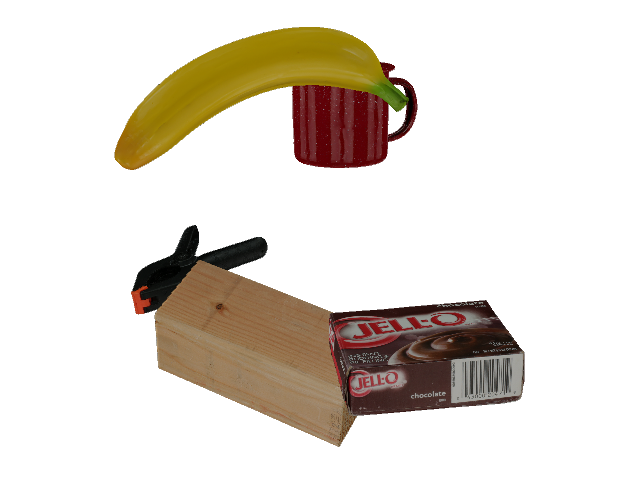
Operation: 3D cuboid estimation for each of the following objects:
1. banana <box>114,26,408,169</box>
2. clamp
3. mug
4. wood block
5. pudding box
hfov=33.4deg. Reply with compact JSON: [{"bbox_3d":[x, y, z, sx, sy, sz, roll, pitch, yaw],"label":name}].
[{"bbox_3d":[-0.042,-0.099,0.685,0.197,0.070,0.037,-15,-22,-14],"label":"banana"},{"bbox_3d":[-0.141,0.032,1.206,0.120,0.039,0.171,-1,29,30],"label":"clamp"},{"bbox_3d":[0.028,-0.110,0.919,0.117,0.081,0.093,-7,17,-21],"label":"mug"},{"bbox_3d":[-0.052,0.110,1.067,0.206,0.090,0.090,21,47,17],"label":"wood block"},{"bbox_3d":[0.066,0.074,0.692,0.113,0.039,0.090,-3,19,-6],"label":"pudding box"}]
